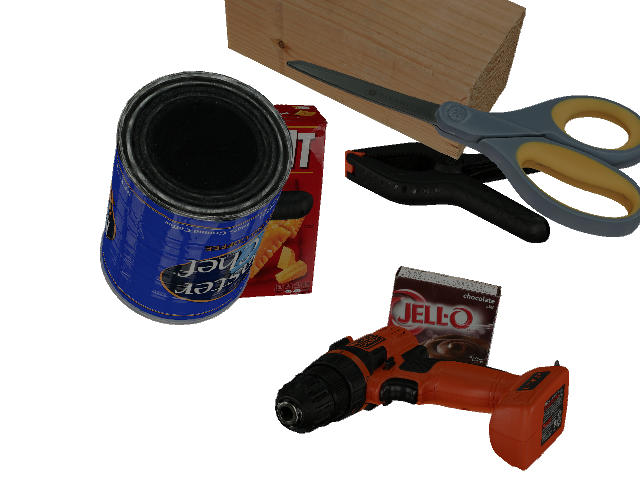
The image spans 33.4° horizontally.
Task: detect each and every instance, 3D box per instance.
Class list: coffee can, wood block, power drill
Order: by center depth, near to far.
[{"bbox_3d":[-0.081,-0.022,0.667,0.102,0.103,0.140,0,-29,-16],"label":"coffee can"},{"bbox_3d":[0.037,-0.159,0.808,0.206,0.090,0.091,28,-28,15],"label":"wood block"},{"bbox_3d":[0.081,0.118,0.811,0.188,0.057,0.184,11,18,30],"label":"power drill"}]

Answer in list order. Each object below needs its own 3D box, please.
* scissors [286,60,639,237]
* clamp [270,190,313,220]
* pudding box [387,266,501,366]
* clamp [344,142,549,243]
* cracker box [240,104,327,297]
[{"bbox_3d":[0.089,-0.071,0.570,0.202,0.016,0.096,34,57,19],"label":"scissors"},{"bbox_3d":[-0.105,-0.038,0.909,0.171,0.039,0.120,-17,39,-23],"label":"clamp"},{"bbox_3d":[0.129,0.083,1.134,0.113,0.090,0.039,10,23,8],"label":"pudding box"},{"bbox_3d":[0.128,-0.062,0.993,0.210,0.036,0.164,12,33,21],"label":"clamp"},{"bbox_3d":[-0.084,-0.042,1.201,0.164,0.214,0.072,-2,23,-16],"label":"cracker box"}]
